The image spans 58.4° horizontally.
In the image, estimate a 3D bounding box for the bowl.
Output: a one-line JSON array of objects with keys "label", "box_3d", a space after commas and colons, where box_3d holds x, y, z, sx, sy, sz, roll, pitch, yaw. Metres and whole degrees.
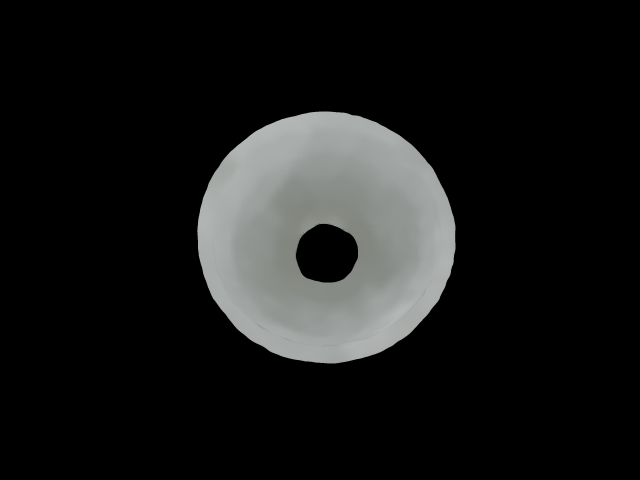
[{"label": "bowl", "box_3d": [0.004, 0.001, 0.400, 0.167, 0.075, 0.167, 0, 78, 0]}]
